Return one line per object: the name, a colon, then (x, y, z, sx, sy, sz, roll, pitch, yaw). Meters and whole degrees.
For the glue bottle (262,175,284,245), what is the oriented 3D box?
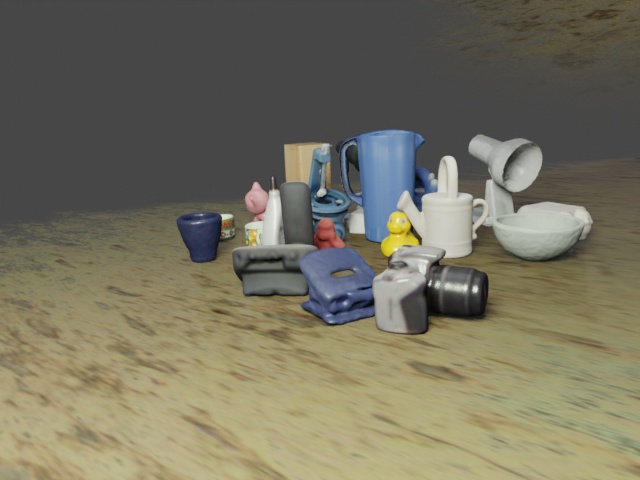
glue bottle: (-0.086, -0.041, 1.128, 0.037, 0.173, 0.078, 4, 15, 25)

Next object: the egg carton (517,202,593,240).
egg carton: (0.500, -0.039, 1.234, 0.107, 0.069, 0.149, -10, 15, -29)

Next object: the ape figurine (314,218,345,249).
ape figurine: (0.010, 0.004, 1.097, 0.077, 0.092, 0.076, 1, 14, 15)

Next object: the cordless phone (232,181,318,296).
cordless phone: (-0.073, -0.006, 0.951, 0.147, 0.185, 0.094, -3, 14, 0)

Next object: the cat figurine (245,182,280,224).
cat figurine: (-0.144, -0.092, 1.475, 0.067, 0.118, 0.128, 9, 18, 41)

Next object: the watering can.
watering can: (0.244, -0.068, 1.134, 0.173, 0.194, 0.100, -8, 14, -20)

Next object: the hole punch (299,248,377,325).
hole punch: (0.033, 0.064, 0.843, 0.109, 0.091, 0.100, -10, 16, -30)

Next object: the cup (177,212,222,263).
cup: (-0.251, -0.005, 1.178, 0.092, 0.095, 0.117, -15, 18, -41)

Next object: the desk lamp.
desk lamp: (0.423, -0.144, 1.379, 0.118, 0.214, 0.202, -9, 15, -25)

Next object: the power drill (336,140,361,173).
power drill: (0.123, -0.145, 1.451, 0.076, 0.208, 0.228, -14, 17, -39)

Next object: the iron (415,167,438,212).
iron: (0.265, -0.121, 1.467, 0.119, 0.141, 0.258, -6, 14, -12)

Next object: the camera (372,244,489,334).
camera: (0.158, 0.064, 0.798, 0.136, 0.101, 0.143, 4, 15, 27)

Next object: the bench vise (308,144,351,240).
bench vise: (-0.016, -0.110, 1.304, 0.122, 0.220, 0.206, -14, 17, -38)

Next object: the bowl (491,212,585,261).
bowl: (0.410, -0.002, 1.085, 0.167, 0.075, 0.167, -2, 13, 1)

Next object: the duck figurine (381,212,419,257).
duck figurine: (0.163, -0.017, 1.167, 0.077, 0.086, 0.105, 3, 15, 23)
